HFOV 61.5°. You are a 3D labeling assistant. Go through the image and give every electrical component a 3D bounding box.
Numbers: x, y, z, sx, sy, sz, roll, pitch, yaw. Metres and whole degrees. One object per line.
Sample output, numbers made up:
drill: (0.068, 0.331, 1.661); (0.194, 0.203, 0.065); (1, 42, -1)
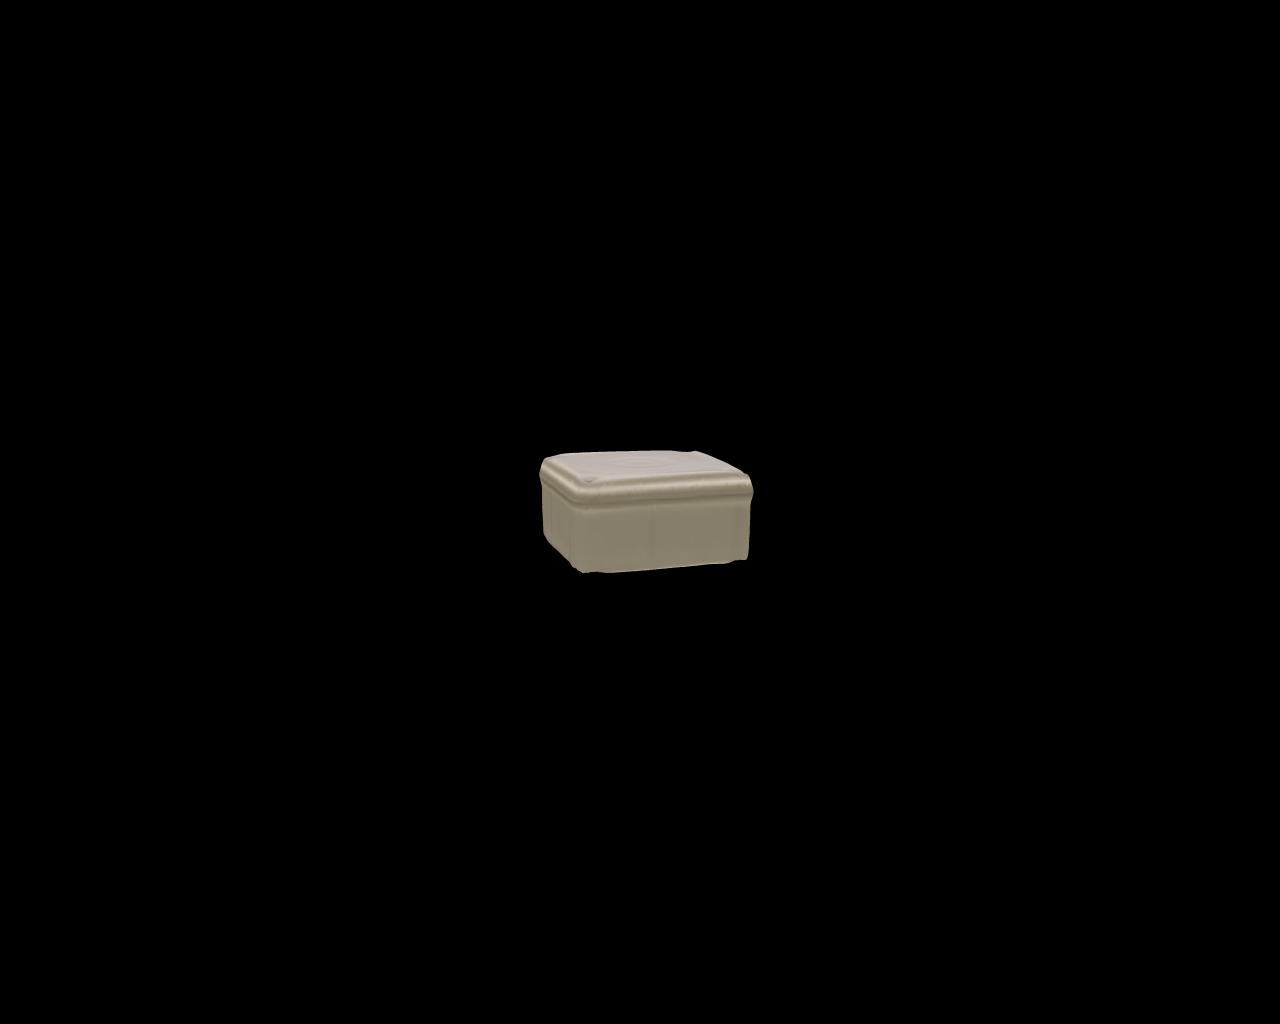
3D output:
electrical component: (0.001, -0.003, 0.650); (0.109, 0.056, 0.109); (-3, 12, -16)
